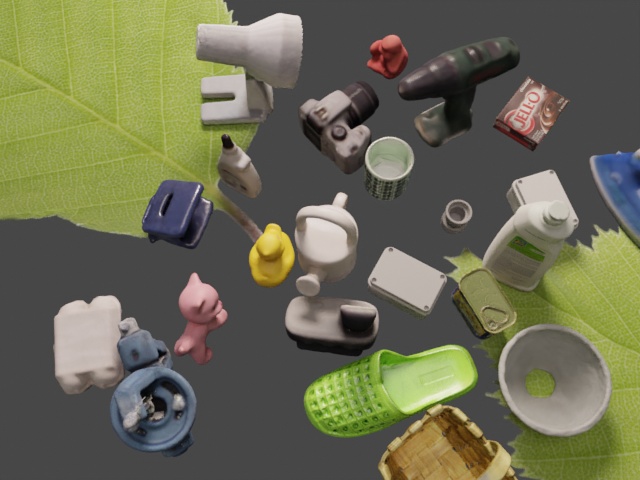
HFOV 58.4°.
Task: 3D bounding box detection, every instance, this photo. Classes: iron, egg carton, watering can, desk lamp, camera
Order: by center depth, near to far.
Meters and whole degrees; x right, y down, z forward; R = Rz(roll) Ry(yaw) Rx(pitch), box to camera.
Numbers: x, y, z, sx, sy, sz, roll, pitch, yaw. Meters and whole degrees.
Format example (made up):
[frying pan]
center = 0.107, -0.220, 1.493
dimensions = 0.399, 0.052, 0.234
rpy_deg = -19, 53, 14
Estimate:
[watering can]
center = 0.010, 0.004, 0.899
dimensions = 0.101, 0.194, 0.173
rpy_deg = -3, 71, 0
[egg carton]
center = -0.366, 0.167, 0.914
dimensions = 0.107, 0.069, 0.150
rpy_deg = -11, 71, -3
[iron]
center = 0.567, -0.074, 0.945
dimensions = 0.119, 0.141, 0.258
rpy_deg = -37, 74, -11
[desk lamp]
center = -0.126, -0.296, 0.995
dimensions = 0.203, 0.213, 0.118
rpy_deg = -5, 71, 0
[camera]
center = 0.050, -0.218, 1.024
dimensions = 0.137, 0.101, 0.143
rpy_deg = -40, 75, -12

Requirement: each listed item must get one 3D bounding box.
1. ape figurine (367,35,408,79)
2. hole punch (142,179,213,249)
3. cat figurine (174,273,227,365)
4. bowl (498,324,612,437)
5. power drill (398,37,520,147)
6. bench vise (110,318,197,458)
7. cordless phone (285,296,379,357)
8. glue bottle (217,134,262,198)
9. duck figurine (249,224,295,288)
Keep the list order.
[ape figurine]
center = 0.130, -0.350, 1.074
dimensions = 0.076, 0.092, 0.078
rpy_deg = -9, 71, -2
[hole punch]
center = -0.248, -0.048, 0.975
dimensions = 0.101, 0.091, 0.109
rpy_deg = 16, 72, 7
[cat figurine]
center = -0.194, 0.124, 0.901
dimensions = 0.067, 0.118, 0.128
rpy_deg = 15, 72, 7
[bowl]
center = 0.350, 0.217, 0.883
dimensions = 0.167, 0.075, 0.167
rpy_deg = 0, 71, 1
[power drill]
center = 0.223, -0.249, 0.975
dimensions = 0.230, 0.208, 0.075
rpy_deg = -30, 73, -9
[bench vise]
center = -0.264, 0.213, 0.817
dimensions = 0.121, 0.220, 0.207
rpy_deg = -40, 75, -12
[cordless phone]
center = 0.019, 0.115, 0.865
dimensions = 0.147, 0.185, 0.094
rpy_deg = 3, 71, 2
[glue bottle]
center = -0.142, -0.130, 0.959
dimensions = 0.078, 0.173, 0.037
rpy_deg = 30, 74, 11
[duck figurine]
center = -0.083, 0.023, 0.951
dimensions = 0.077, 0.086, 0.104
rpy_deg = 9, 71, 4
